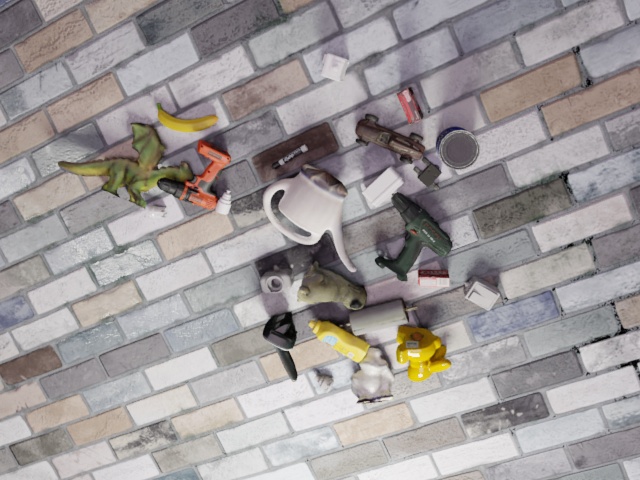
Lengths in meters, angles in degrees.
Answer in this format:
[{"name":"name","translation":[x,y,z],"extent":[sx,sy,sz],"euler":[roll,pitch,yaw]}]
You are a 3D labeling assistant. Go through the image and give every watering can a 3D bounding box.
[{"name":"watering can","translation":[0.005,-0.075,1.485],"extent":[0.348,0.105,0.222],"euler":[33,106,0]}]

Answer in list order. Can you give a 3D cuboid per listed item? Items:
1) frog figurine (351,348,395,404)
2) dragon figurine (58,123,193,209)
[{"name":"frog figurine","translation":[0.160,0.419,1.595],"extent":[0.136,0.121,0.162],"euler":[-16,65,21]},{"name":"dragon figurine","translation":[-0.572,-0.239,1.560],"extent":[0.410,0.122,0.243],"euler":[26,89,0]}]
